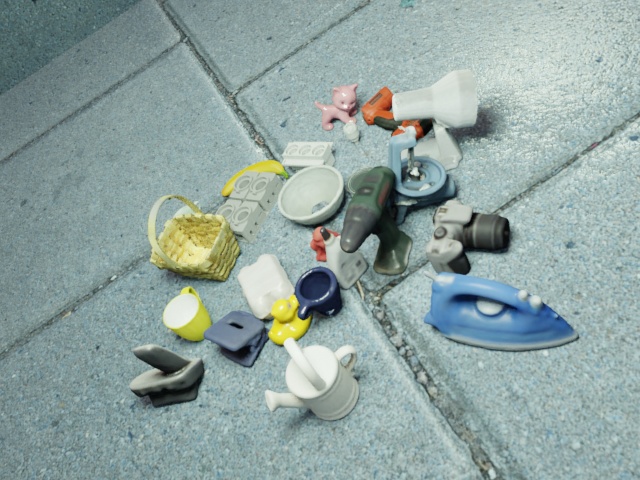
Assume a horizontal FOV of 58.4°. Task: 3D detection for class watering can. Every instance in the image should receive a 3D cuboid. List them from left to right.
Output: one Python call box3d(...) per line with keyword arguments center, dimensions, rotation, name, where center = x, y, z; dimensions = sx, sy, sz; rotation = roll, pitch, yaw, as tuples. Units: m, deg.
box3d(center=(-0.014, 0.243, 1.008), dimensions=(0.100, 0.195, 0.173), rotation=(23, 68, 39), name="watering can")

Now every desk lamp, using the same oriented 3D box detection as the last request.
box3d(center=(0.252, -0.252, 1.248), dimensions=(0.203, 0.214, 0.118), rotation=(-18, 48, 15), name="desk lamp")

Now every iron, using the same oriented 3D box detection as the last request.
box3d(center=(0.301, 0.109, 0.984), dimensions=(0.257, 0.142, 0.119), rotation=(7, 59, 32), name="iron")

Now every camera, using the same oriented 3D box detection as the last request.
box3d(center=(0.289, -0.011, 1.114), dimensions=(0.136, 0.101, 0.143), rotation=(6, 58, 32), name="camera")

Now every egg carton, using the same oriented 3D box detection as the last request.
box3d(center=(-0.119, 0.102, 1.262), dimensions=(0.107, 0.070, 0.150), rotation=(-34, 46, 0), name="egg carton")

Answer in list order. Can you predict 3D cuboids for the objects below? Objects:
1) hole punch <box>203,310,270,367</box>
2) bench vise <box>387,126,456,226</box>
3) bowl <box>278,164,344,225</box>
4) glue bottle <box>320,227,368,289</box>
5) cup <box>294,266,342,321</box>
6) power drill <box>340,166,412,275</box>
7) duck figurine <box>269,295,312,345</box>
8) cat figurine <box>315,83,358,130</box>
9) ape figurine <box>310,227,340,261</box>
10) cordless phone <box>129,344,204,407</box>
box3d(center=(-0.174, 0.195, 1.203), dimensions=(0.108, 0.091, 0.101), rotation=(15, 63, 36), name="hole punch")
box3d(center=(0.167, -0.124, 1.186), dimensions=(0.207, 0.220, 0.121), rotation=(-35, 46, -1), name="bench vise")
box3d(center=(-0.011, -0.095, 1.358), dimensions=(0.167, 0.075, 0.167), rotation=(-14, 49, 18), name="bowl")
box3d(center=(0.039, 0.028, 1.166), dimensions=(0.078, 0.174, 0.037), rotation=(-45, 47, -11), name="glue bottle")
box3d(center=(0.001, 0.126, 1.162), dimensions=(0.091, 0.095, 0.118), rotation=(12, 61, 34), name="cup")
box3d(center=(0.115, -0.023, 1.141), dimensions=(0.075, 0.209, 0.230), rotation=(-1, 55, 28), name="power drill")
box3d(center=(-0.073, 0.160, 1.180), dimensions=(0.105, 0.086, 0.077), rotation=(-48, 48, -13), name="duck figurine")
box3d(center=(0.048, -0.361, 1.509), dimensions=(0.127, 0.118, 0.067), rotation=(-10, 51, 21), name="cat figurine")
box3d(center=(0.012, 0.004, 1.255), dimensions=(0.076, 0.092, 0.077), rotation=(-38, 46, -4), name="ape figurine")
box3d(center=(-0.340, 0.261, 1.172), dimensions=(0.147, 0.186, 0.094), rotation=(-19, 48, 14), name="cordless phone")
